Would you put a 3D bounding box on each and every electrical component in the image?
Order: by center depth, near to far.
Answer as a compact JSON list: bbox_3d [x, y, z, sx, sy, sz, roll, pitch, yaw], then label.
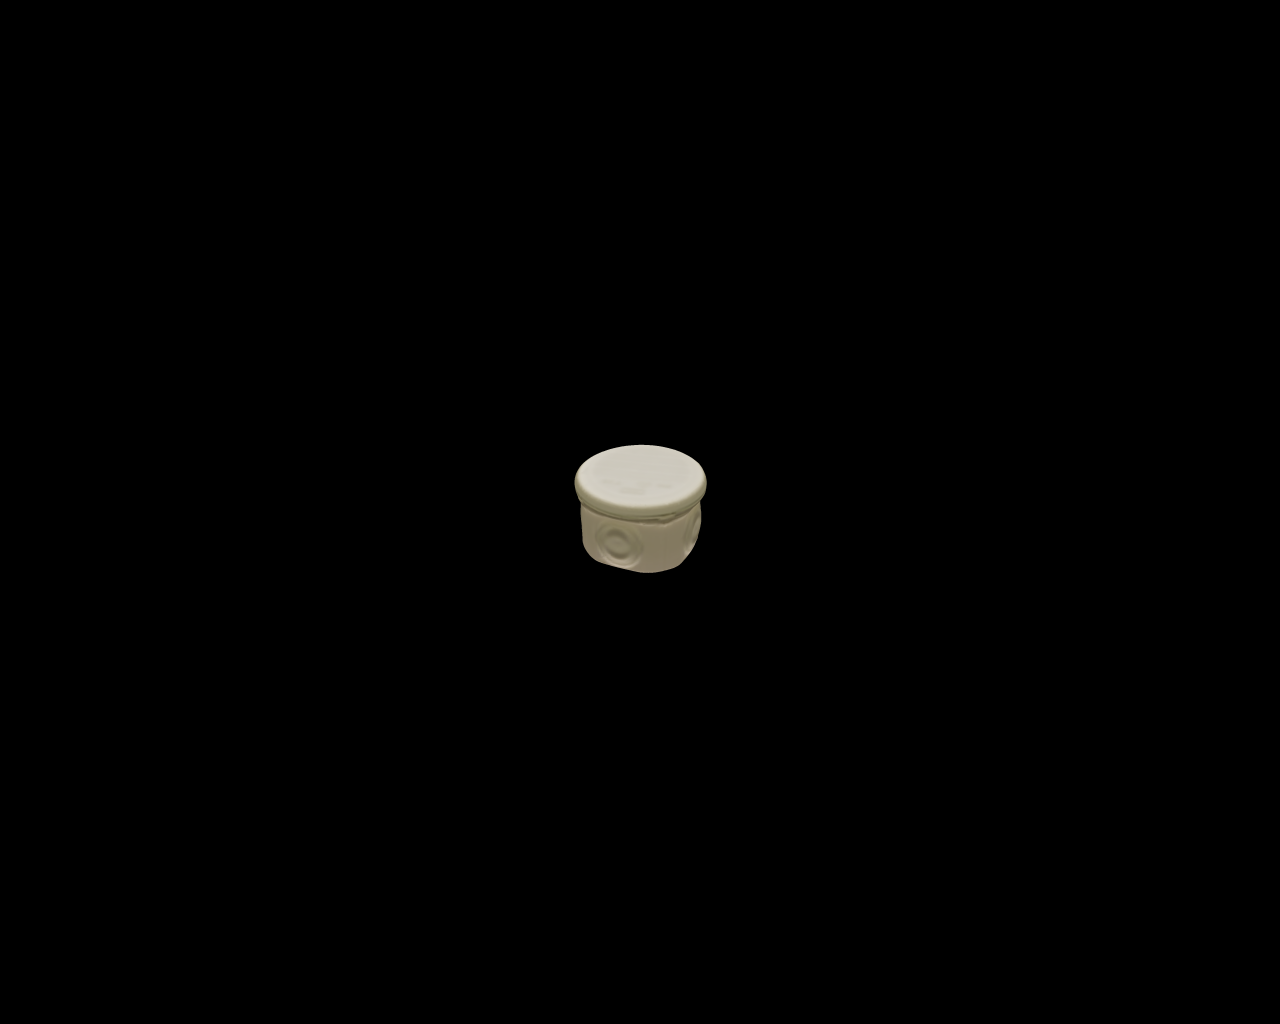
[{"bbox_3d":[0.001,-0.003,0.650,0.080,0.050,0.080,0,31,0],"label":"electrical component"}]
